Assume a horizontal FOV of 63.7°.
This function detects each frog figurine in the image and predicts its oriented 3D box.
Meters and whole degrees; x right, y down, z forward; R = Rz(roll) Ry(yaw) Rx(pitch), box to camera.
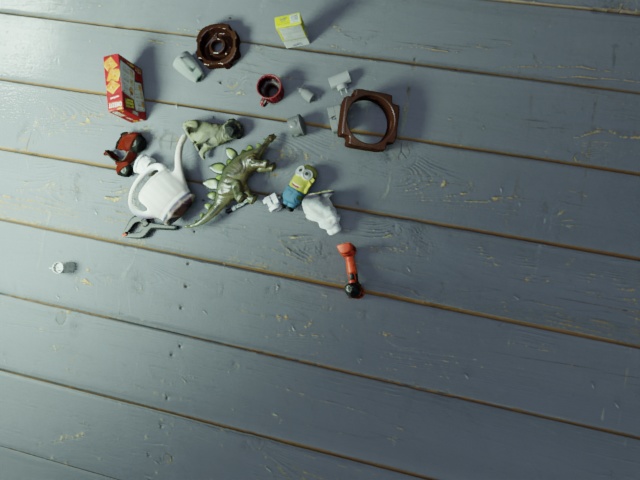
[{"bbox_3d":[0.006,-0.091,1.817,0.137,0.159,0.123,-7,5,41],"label":"frog figurine"}]

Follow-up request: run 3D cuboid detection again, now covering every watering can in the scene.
[{"bbox_3d":[-0.549,-0.204,1.892,0.225,0.347,0.104,42,2,5],"label":"watering can"}]
